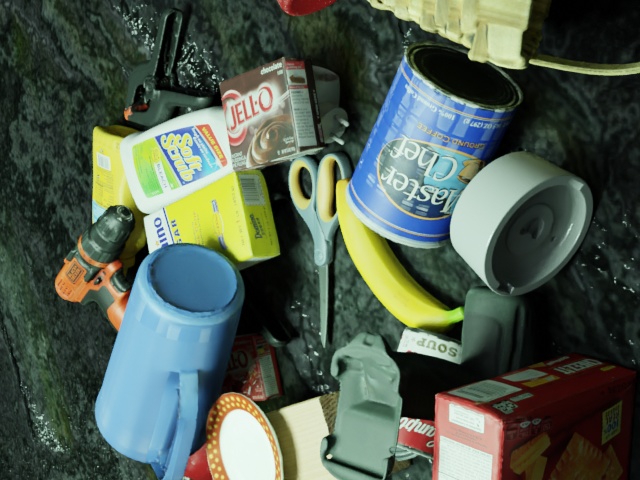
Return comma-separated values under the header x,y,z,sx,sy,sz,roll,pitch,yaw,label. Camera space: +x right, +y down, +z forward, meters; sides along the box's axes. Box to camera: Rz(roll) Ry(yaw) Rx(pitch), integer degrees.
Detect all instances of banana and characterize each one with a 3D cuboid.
x,y,z,sx,sy,sz,roll,pitch,yaw,label
0.068,0.025,0.988,0.198,0.037,0.070,48,126,33,banana

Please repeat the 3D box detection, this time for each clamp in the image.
x,y,z,sx,sy,sz,roll,pitch,yaw,label
-0.100,0.018,1.183,0.210,0.036,0.164,13,102,47,clamp
-0.185,-0.190,1.237,0.172,0.039,0.120,-17,84,50,clamp

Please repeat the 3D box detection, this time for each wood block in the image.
x,y,z,sx,sy,sz,roll,pitch,yaw,label
-0.016,0.212,1.084,0.207,0.090,0.091,-27,77,49,wood block

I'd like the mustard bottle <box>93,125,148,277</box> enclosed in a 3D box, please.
x,y,z,sx,sy,sz,roll,pitch,yaw,label
-0.249,-0.041,1.328,0.096,0.058,0.192,23,115,45,mustard bottle

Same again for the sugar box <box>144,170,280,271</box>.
x,y,z,sx,sy,sz,roll,pitch,yaw,label
-0.120,-0.005,1.142,0.177,0.048,0.093,-22,76,43,sugar box

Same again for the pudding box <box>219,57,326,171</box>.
x,y,z,sx,sy,sz,roll,pitch,yaw,label
-0.047,-0.119,1.020,0.114,0.039,0.090,-10,90,50,pudding box

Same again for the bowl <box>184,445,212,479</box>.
x,y,z,sx,sy,sz,roll,pitch,yaw,label
-0.160,0.223,1.282,0.162,0.055,0.162,12,107,47,bowl

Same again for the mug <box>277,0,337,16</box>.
x,y,z,sx,sy,sz,roll,pitch,yaw,label
-0.019,-0.264,0.977,0.093,0.117,0.081,-31,77,15,mug

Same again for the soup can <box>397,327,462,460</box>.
x,y,z,sx,sy,sz,roll,pitch,yaw,label
0.090,0.134,0.927,0.069,0.068,0.102,9,77,48,soup can

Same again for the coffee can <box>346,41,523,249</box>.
x,y,z,sx,sy,sz,roll,pitch,yaw,label
0.092,-0.079,0.887,0.103,0.102,0.140,47,130,33,coffee can

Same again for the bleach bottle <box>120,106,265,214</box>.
x,y,z,sx,sy,sz,roll,pitch,yaw,label
-0.122,-0.105,1.166,0.251,0.067,0.102,-20,84,47,bleach bottle

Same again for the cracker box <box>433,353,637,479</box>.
x,y,z,sx,sy,sz,roll,pitch,yaw,label
0.164,0.208,0.815,0.072,0.163,0.214,13,107,49,cracker box

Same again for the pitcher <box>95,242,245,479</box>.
x,y,z,sx,sy,sz,roll,pitch,yaw,label
-0.152,0.127,1.115,0.149,0.144,0.243,34,135,13,pitcher

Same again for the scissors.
x,y,z,sx,sy,sz,roll,pitch,yaw,label
-0.007,0.001,1.087,0.096,0.016,0.202,33,121,43,scissors

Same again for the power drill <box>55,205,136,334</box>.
x,y,z,sx,sy,sz,roll,pitch,yaw,label
-0.225,0.065,1.280,0.187,0.057,0.185,50,135,5,power drill

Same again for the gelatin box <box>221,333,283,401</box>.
x,y,z,sx,sy,sz,roll,pitch,yaw,label
-0.085,0.143,1.196,0.089,0.030,0.073,-13,88,50,gelatin box

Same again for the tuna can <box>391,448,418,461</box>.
x,y,z,sx,sy,sz,roll,pitch,yaw,label
0.070,0.159,0.979,0.086,0.033,0.086,-2,78,10,tuna can
